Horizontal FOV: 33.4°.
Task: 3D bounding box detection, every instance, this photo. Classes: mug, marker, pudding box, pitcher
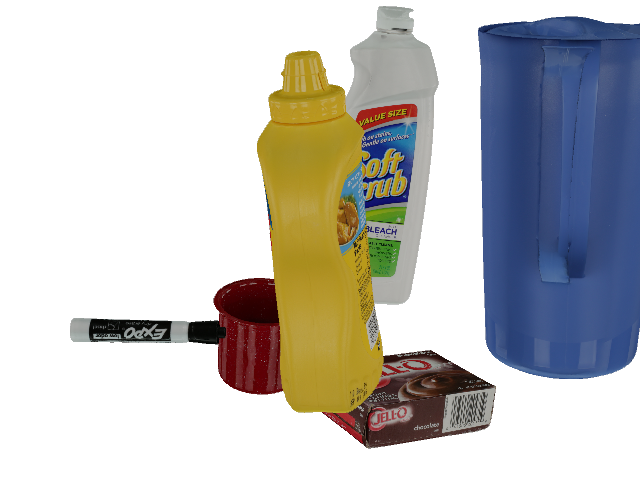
[{"bbox_3d":[-0.047,0.097,1.011,0.117,0.081,0.093,24,32,36],"label":"mug"},{"bbox_3d":[-0.134,0.071,0.834,0.121,0.020,0.020,1,0,3],"label":"marker"},{"bbox_3d":[0.061,0.118,0.809,0.113,0.039,0.090,-2,14,-28],"label":"pudding box"},{"bbox_3d":[0.170,-0.029,0.736,0.149,0.243,0.145,-9,18,-27],"label":"pitcher"}]

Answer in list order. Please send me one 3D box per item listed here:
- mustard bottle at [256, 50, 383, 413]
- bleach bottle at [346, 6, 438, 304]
[{"bbox_3d":[0.000,-0.008,0.590,0.058,0.192,0.096,-1,20,13],"label":"mustard bottle"},{"bbox_3d":[0.044,-0.074,0.920,0.102,0.251,0.068,7,17,5],"label":"bleach bottle"}]
